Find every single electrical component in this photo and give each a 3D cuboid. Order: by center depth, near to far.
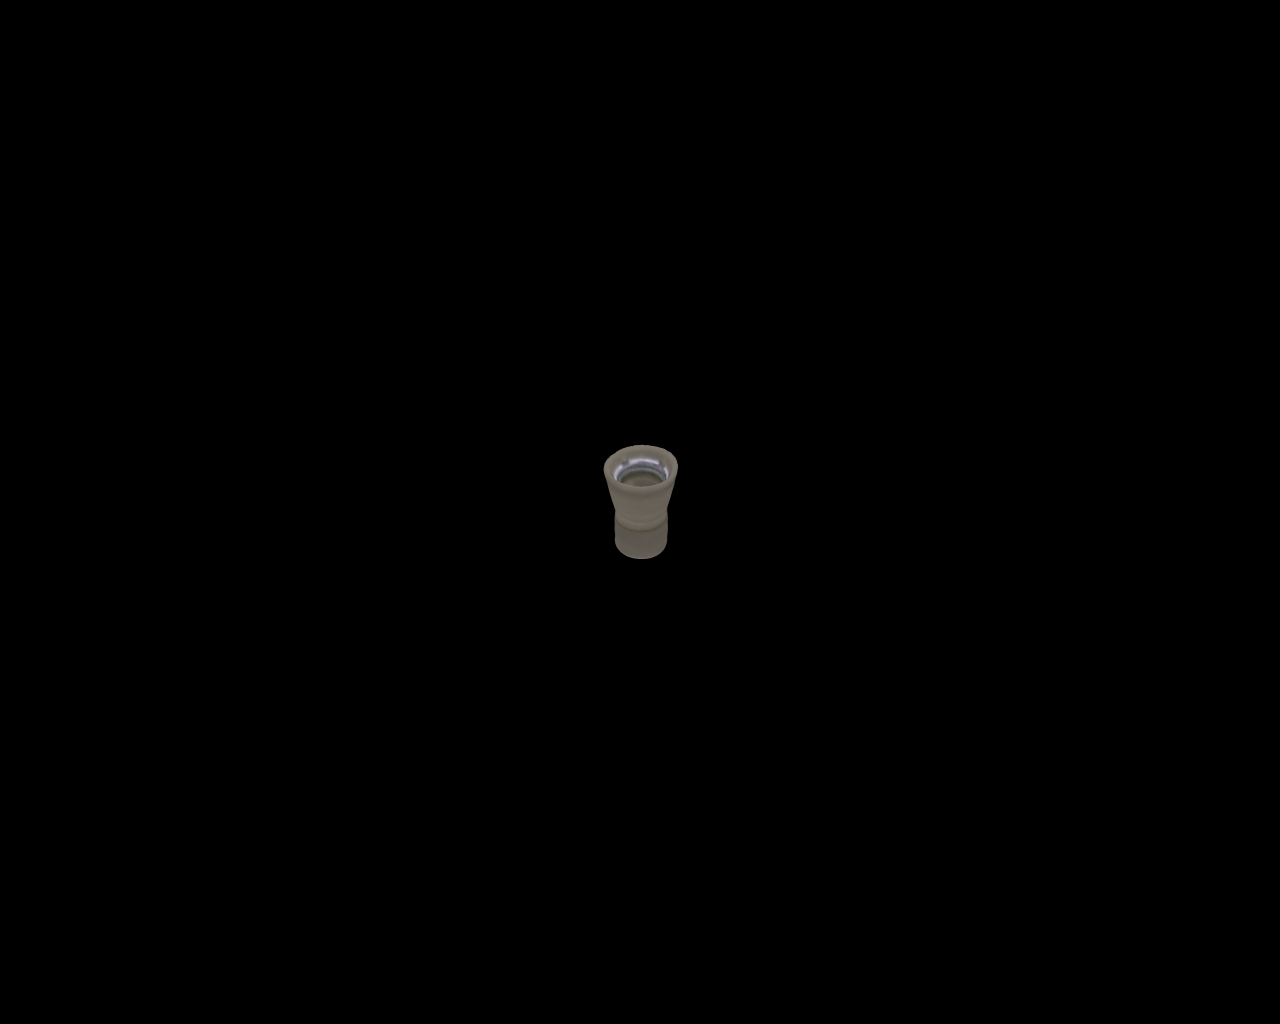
[{"bbox_3d":[0.001,-0.003,0.650,0.044,0.065,0.044,0,39,0],"label":"electrical component"}]
